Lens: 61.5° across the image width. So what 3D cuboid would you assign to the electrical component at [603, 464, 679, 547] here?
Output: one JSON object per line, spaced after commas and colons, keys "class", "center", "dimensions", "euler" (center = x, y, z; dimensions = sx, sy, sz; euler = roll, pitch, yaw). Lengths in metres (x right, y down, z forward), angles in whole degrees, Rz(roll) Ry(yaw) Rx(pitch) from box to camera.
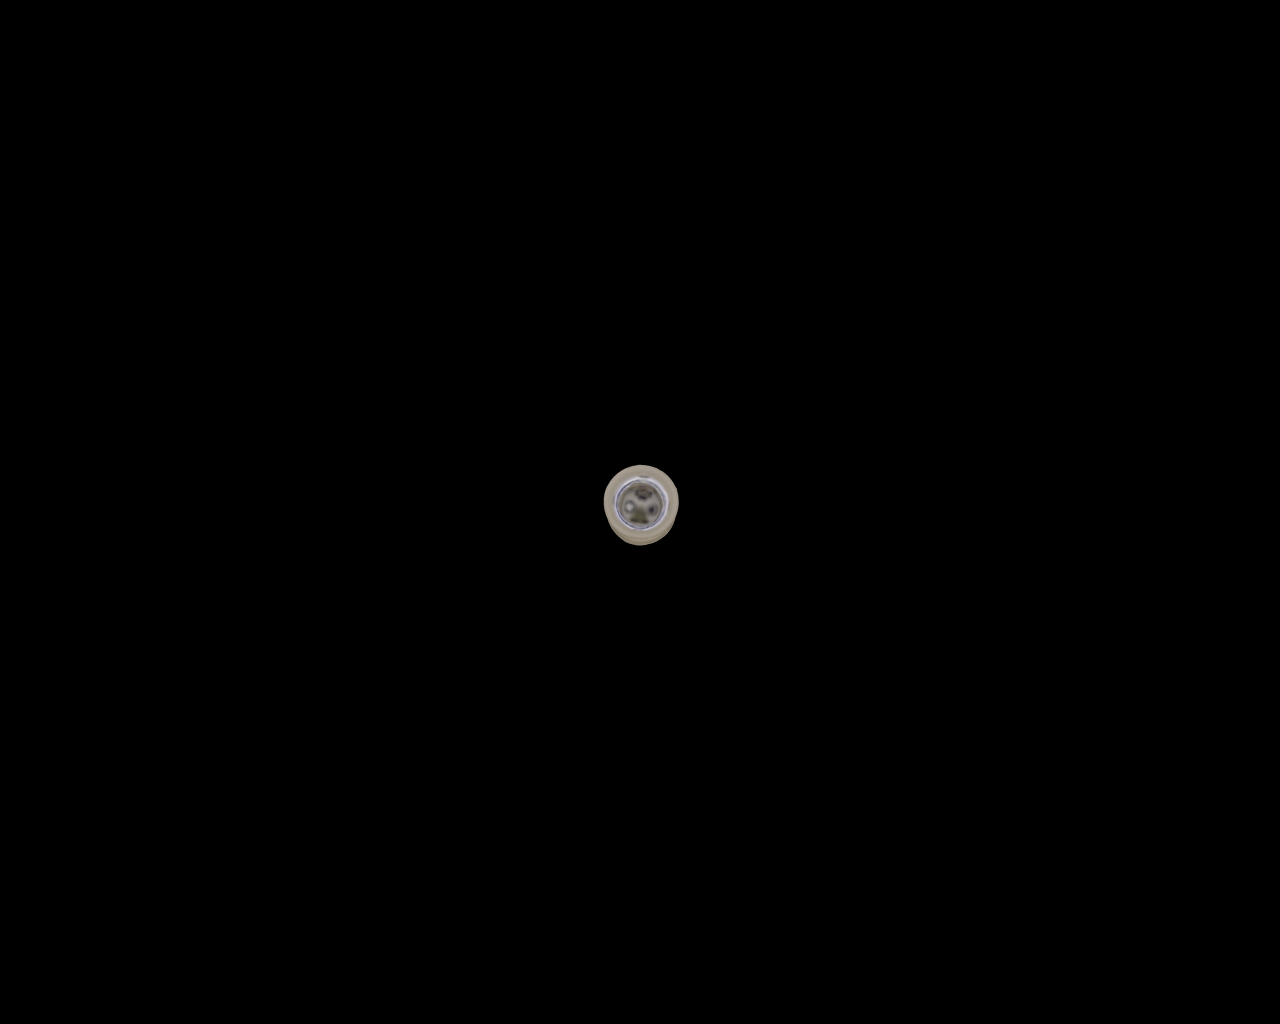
{"class": "electrical component", "center": [0.001, -0.003, 0.650], "dimensions": [0.045, 0.045, 0.055], "euler": [0, -7, 0]}
